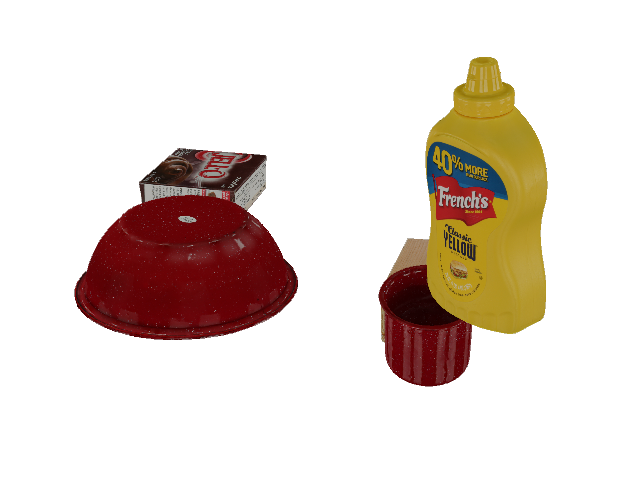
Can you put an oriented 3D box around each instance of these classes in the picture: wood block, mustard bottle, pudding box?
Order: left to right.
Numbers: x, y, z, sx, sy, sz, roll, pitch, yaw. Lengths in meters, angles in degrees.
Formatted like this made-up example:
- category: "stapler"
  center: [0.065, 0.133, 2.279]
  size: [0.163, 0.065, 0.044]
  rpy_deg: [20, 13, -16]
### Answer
- category: "pudding box"
  center: [-0.106, -0.051, 0.985]
  size: [0.090, 0.039, 0.113]
  rpy_deg: [4, 24, 11]
- category: "wood block"
  center: [0.156, 0.075, 1.619]
  size: [0.091, 0.090, 0.206]
  rpy_deg: [4, 22, 14]
- category: "mustard bottle"
  center: [0.115, -0.035, 0.749]
  size: [0.058, 0.192, 0.096]
  rpy_deg: [-21, 32, -29]

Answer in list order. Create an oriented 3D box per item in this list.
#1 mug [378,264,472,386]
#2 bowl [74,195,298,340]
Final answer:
- category: "mug"
  center: [0.111, 0.078, 1.014]
  size: [0.117, 0.081, 0.093]
  rpy_deg: [-29, 44, -30]
- category: "bowl"
  center: [-0.096, 0.009, 0.766]
  size: [0.162, 0.055, 0.162]
  rpy_deg: [0, 24, 0]
